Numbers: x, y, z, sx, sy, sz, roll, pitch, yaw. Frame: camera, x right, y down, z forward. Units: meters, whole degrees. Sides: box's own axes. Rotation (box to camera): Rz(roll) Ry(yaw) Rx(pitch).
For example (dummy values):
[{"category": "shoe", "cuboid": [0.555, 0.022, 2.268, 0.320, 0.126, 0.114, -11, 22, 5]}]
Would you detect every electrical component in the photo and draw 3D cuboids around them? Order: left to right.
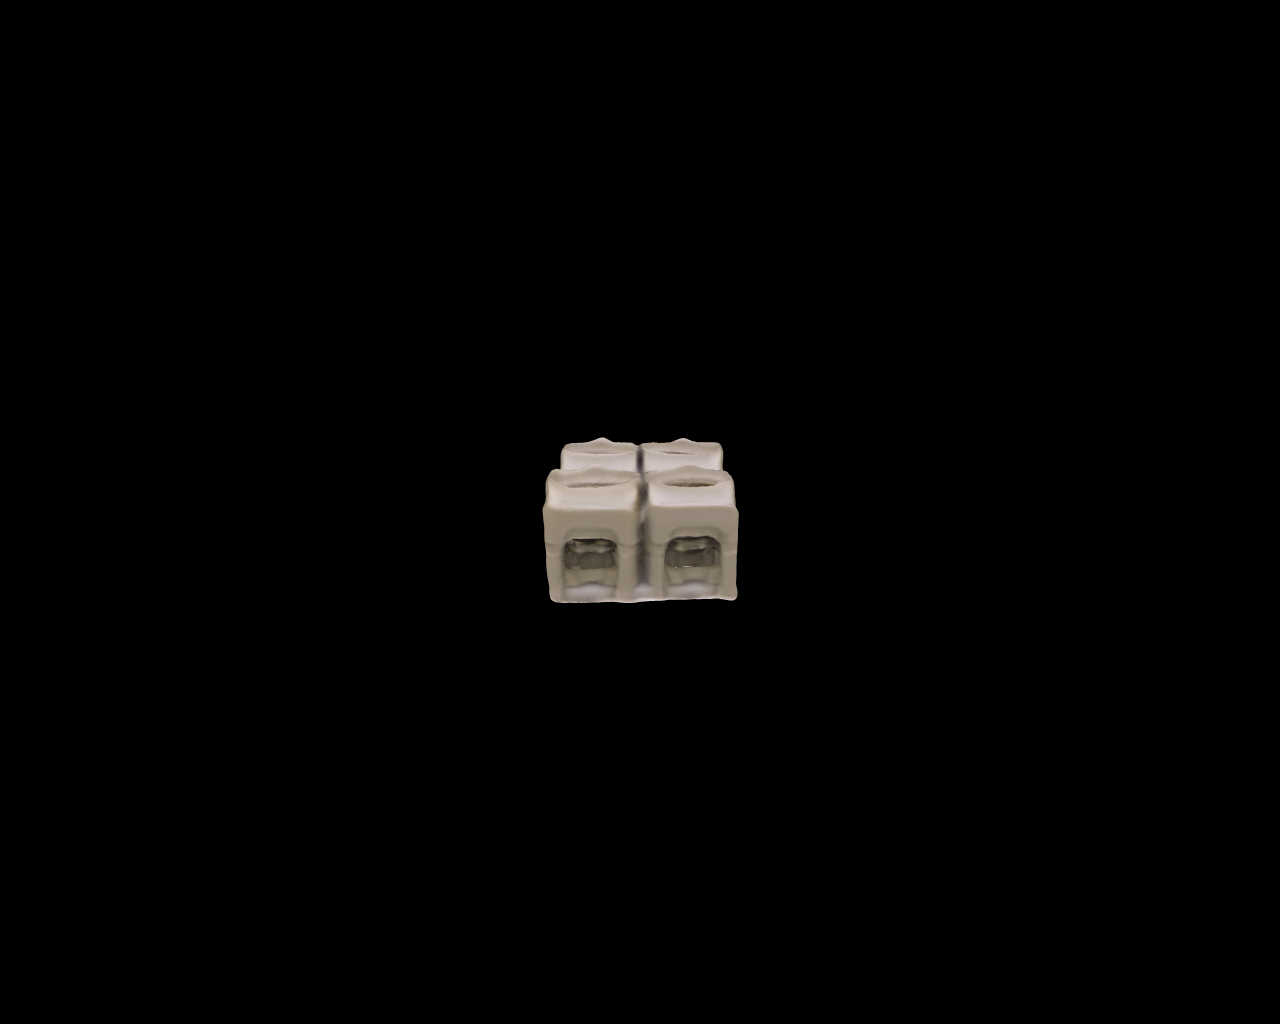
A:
[{"category": "electrical component", "cuboid": [0.001, -0.003, 0.650, 0.105, 0.060, 0.186, 0, 13, 0]}]
